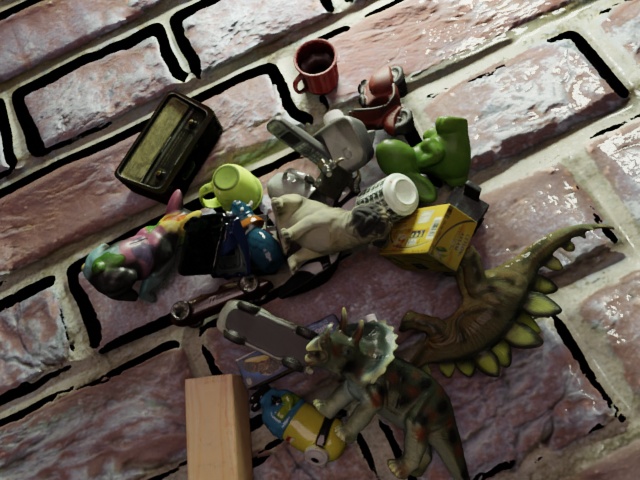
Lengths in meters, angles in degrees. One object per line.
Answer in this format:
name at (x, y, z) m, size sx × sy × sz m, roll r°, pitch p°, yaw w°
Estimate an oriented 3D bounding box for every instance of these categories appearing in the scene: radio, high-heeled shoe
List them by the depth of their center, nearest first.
high-heeled shoe at (-0.002, -0.003, 1.030) m, size 0.249 × 0.086 × 0.145 m, roll -31°, pitch 71°, yaw -9°
radio at (-0.317, -0.193, 1.147) m, size 0.131 × 0.073 × 0.229 m, roll 25°, pitch 78°, yaw 16°

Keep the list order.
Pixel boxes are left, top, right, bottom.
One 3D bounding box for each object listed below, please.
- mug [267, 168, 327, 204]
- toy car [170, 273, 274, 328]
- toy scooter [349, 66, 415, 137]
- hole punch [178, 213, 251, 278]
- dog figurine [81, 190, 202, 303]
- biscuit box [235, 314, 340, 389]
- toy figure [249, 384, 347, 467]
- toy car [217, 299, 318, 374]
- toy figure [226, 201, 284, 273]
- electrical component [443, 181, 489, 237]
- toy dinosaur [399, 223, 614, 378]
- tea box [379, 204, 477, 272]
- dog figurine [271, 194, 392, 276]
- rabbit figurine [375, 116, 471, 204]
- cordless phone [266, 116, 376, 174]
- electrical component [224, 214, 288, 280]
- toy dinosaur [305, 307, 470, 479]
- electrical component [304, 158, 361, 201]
mug at (-0.054, -0.095, 1.058) m, size 0.107 × 0.109 × 0.081 m, roll 26°, pitch 61°, yaw 25°
toy car at (-0.187, 0.112, 1.019) m, size 0.202 × 0.089 × 0.053 m, roll -23°, pitch 67°, yaw 1°
toy scooter at (0.115, -0.275, 1.093) m, size 0.135 × 0.075 × 0.184 m, roll -12°, pitch 56°, yaw 14°
hole punch at (-0.185, 0.015, 0.974) m, size 0.142 × 0.092 × 0.115 m, roll -7°, pitch 72°, yaw 44°
dog figurine at (-0.326, 0.005, 1.037) m, size 0.109 × 0.191 × 0.219 m, roll 40°, pitch 98°, yaw 25°
biscuit box at (-0.048, 0.204, 0.980) m, size 0.203 × 0.062 × 0.059 m, roll -26°, pitch 71°, yaw 1°
toy figure at (-0.036, 0.316, 0.934) m, size 0.180 × 0.082 × 0.089 m, roll 33°, pitch 82°, yaw 20°
toy car at (-0.085, 0.166, 0.935) m, size 0.202 × 0.056 × 0.073 m, roll 22°, pitch 82°, yaw 12°
toy figure at (-0.124, -0.009, 1.004) m, size 0.154 × 0.064 × 0.057 m, roll 54°, pitch 127°, yaw 24°
electrical component at (0.268, -0.059, 0.983) m, size 0.075 × 0.119 × 0.048 m, roll 34°, pitch 80°, yaw 15°
toy dinosaur at (0.299, 0.109, 0.936) m, size 0.199 × 0.105 × 0.471 m, roll 43°, pitch 93°, yaw 11°
tea box at (0.186, -0.001, 0.949) m, size 0.068 × 0.170 × 0.098 m, roll 31°, pitch 79°, yaw -17°
dog figurine at (0.017, -0.038, 0.962) m, size 0.191 × 0.121 × 0.172 m, roll -17°, pitch 53°, yaw -7°
rabbit figurine at (0.190, -0.148, 1.029) m, size 0.170 × 0.121 × 0.159 m, roll -6°, pitch 93°, yaw -8°
cordless phone at (0.001, -0.199, 1.026) m, size 0.184 × 0.147 × 0.089 m, roll 28°, pitch 63°, yaw -27°
electrical component at (-0.132, 0.014, 1.059) m, size 0.134 × 0.058 × 0.115 m, roll -6°, pitch 73°, yaw 7°
toy dinosaur at (0.134, 0.264, 0.873) m, size 0.405 × 0.131 × 0.192 m, roll 34°, pitch 90°, yaw -10°
electrical component at (0.030, -0.114, 1.003) m, size 0.078 × 0.102 × 0.045 m, roll -53°, pitch 43°, yaw 4°
